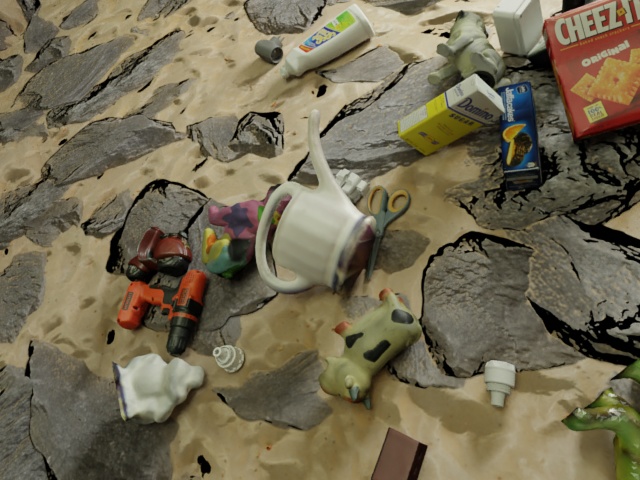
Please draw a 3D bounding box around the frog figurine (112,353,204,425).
[{"bbox_3d":[-0.306,0.278,0.995,0.160,0.120,0.140,-12,39,-22],"label":"frog figurine"}]

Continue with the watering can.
[{"bbox_3d":[0.003,-0.048,0.948,0.225,0.104,0.345,24,100,18],"label":"watering can"}]

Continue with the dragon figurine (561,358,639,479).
[{"bbox_3d":[0.453,0.238,0.592,0.409,0.120,0.247,-39,51,4],"label":"dragon figurine"}]
